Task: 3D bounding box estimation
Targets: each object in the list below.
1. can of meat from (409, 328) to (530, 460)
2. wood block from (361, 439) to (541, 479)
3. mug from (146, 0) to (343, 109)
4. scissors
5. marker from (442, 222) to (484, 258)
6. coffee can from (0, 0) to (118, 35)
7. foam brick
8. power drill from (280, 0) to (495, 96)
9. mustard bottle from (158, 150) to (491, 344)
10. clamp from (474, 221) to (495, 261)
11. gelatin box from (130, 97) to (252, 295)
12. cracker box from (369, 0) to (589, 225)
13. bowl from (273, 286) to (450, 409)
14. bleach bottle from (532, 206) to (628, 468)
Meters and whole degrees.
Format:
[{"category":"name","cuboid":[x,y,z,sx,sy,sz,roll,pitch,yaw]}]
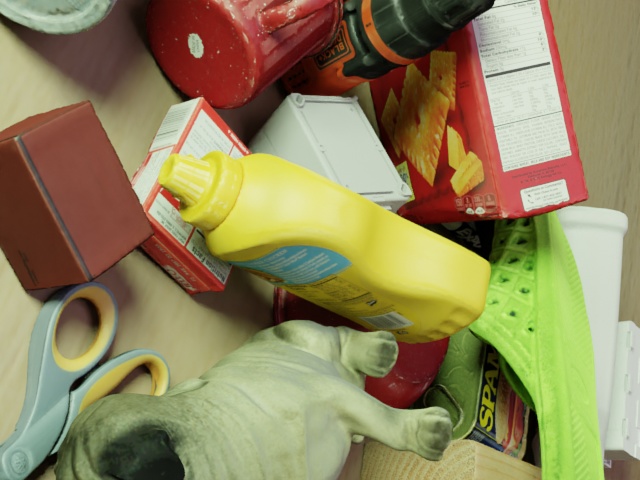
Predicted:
[{"category":"can of meat","cuboid":[0.115,0.115,0.797,0.083,0.058,0.102,37,55,-43]},{"category":"wood block","cuboid":[0.123,0.208,0.760,0.205,0.091,0.090,29,61,-44]},{"category":"mug","cuboid":[-0.037,-0.129,0.611,0.081,0.117,0.093,-47,122,-39]},{"category":"scissors","cuboid":[-0.147,0.085,0.508,0.201,0.016,0.096,-26,103,-51]},{"category":"marker","cuboid":[0.117,-0.008,0.852,0.121,0.020,0.020,34,58,-43]},{"category":"coffee can","cuboid":[-0.113,-0.185,0.535,0.102,0.103,0.140,55,45,-29]},{"category":"foam brick","cuboid":[-0.129,-0.021,0.523,0.051,0.053,0.078,-44,117,-46]},{"category":"power drill","cuboid":[0.018,-0.192,0.650,0.057,0.185,0.187,-14,86,-40]},{"category":"mustard bottle","cuboid":[-0.004,0.000,0.584,0.191,0.096,0.058,26,68,-32]},{"category":"clamp","cuboid":[0.145,-0.063,0.870,0.164,0.036,0.210,39,45,-37]},{"category":"gelatin box","cuboid":[-0.072,-0.024,0.613,0.073,0.030,0.089,48,50,-36]},{"category":"cracker box","cuboid":[0.089,-0.119,0.721,0.072,0.164,0.214,-15,95,-18]},{"category":"bowl","cuboid":[0.041,0.051,0.718,0.161,0.055,0.162,13,74,-50]},{"category":"bleach bottle","cuboid":[0.211,0.105,0.888,0.068,0.103,0.251,6,75,-5]}]
